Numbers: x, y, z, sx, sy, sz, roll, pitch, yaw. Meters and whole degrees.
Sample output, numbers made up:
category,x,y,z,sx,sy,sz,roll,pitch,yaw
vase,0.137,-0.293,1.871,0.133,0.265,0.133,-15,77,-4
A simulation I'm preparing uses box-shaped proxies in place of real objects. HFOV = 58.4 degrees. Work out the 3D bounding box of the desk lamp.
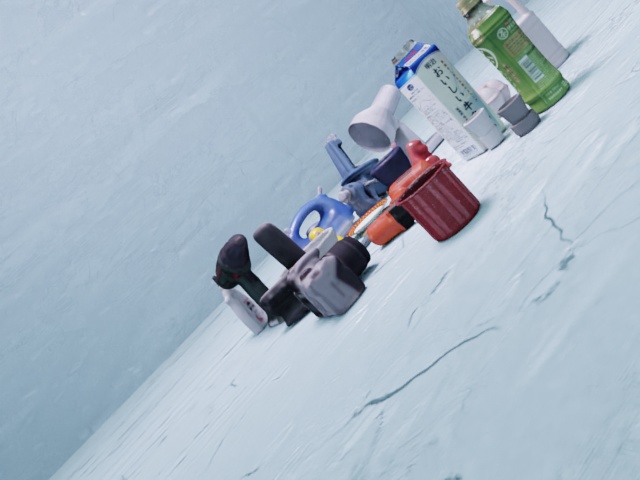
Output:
category,x,y,z,sx,sy,sz,roll,pitch,yaw
desk lamp,0.204,-0.295,1.516,0.203,0.213,0.117,-47,7,-24

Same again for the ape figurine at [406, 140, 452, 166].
category,x,y,z,sx,sy,sz,roll,pitch,yaw
ape figurine,0.216,-0.169,1.185,0.076,0.092,0.078,-41,8,30

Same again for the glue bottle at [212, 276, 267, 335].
category,x,y,z,sx,sy,sz,roll,pitch,yaw
glue bottle,-0.196,0.149,1.373,0.037,0.173,0.078,-43,7,12

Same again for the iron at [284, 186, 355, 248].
category,x,y,z,sx,sy,sz,roll,pitch,yaw
iron,-0.021,-0.025,1.529,0.259,0.141,0.118,-48,7,-29

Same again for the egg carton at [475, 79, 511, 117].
category,x,y,z,sx,sy,sz,roll,pitch,yaw
egg carton,0.333,-0.274,1.218,0.150,0.069,0.107,-38,9,45

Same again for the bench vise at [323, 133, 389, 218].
category,x,y,z,sx,sy,sz,roll,pitch,yaw
bench vise,0.087,-0.179,1.484,0.121,0.220,0.207,-42,7,21

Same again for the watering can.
category,x,y,z,sx,sy,sz,roll,pitch,yaw
watering can,0.390,-0.404,1.134,0.100,0.194,0.173,-40,8,31

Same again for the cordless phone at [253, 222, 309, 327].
category,x,y,z,sx,sy,sz,roll,pitch,yaw
cordless phone,-0.077,0.062,1.122,0.147,0.185,0.094,-42,7,18

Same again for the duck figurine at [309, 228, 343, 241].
category,x,y,z,sx,sy,sz,roll,pitch,yaw
duck figurine,0.013,0.005,1.375,0.077,0.086,0.105,-41,7,25

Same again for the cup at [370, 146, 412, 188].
category,x,y,z,sx,sy,sz,roll,pitch,yaw
cup,0.178,-0.155,1.317,0.091,0.095,0.118,-42,7,18

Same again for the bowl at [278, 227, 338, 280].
category,x,y,z,sx,sy,sz,roll,pitch,yaw
bowl,-0.010,0.054,1.247,0.167,0.075,0.167,-44,6,7

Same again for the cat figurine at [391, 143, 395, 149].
category,x,y,z,sx,sy,sz,roll,pitch,yaw
cat figurine,0.241,-0.285,1.658,0.067,0.118,0.127,-45,6,-5

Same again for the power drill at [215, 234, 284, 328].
category,x,y,z,sx,sy,sz,roll,pitch,yaw
power drill,-0.145,0.091,1.262,0.076,0.208,0.229,-48,8,-30

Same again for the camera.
category,x,y,z,sx,sy,sz,roll,pitch,yaw
camera,0.021,0.050,0.960,0.137,0.101,0.143,-47,7,-18
